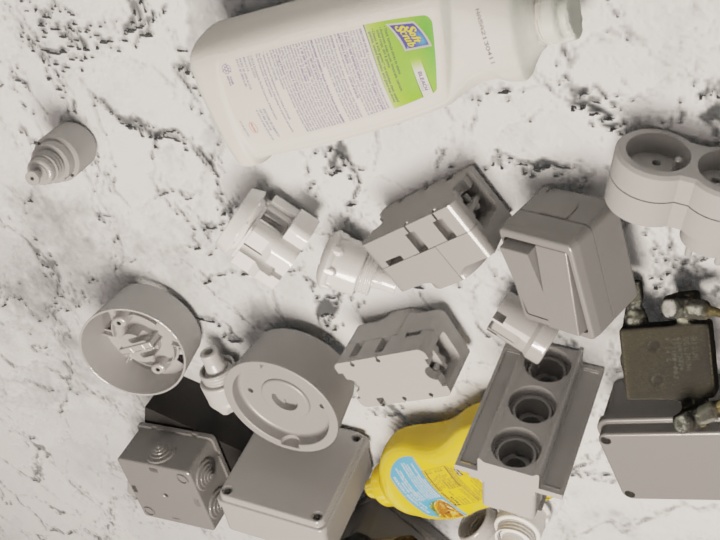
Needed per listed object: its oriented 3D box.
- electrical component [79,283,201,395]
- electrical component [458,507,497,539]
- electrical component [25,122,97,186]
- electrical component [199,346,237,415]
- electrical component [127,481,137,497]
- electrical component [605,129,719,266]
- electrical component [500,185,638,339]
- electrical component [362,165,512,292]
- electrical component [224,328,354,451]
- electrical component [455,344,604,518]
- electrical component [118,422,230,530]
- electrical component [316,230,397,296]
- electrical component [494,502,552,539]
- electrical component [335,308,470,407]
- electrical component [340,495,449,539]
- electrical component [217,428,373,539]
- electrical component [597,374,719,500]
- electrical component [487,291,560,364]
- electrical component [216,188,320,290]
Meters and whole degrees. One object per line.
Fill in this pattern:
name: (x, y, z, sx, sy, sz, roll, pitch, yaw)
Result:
electrical component: (-0.198, 0.063, 0.981, 0.099, 0.064, 0.099, 16, 135, 17)
electrical component: (0.120, 0.242, 0.986, 0.046, 0.040, 0.040, 40, 137, -16)
electrical component: (-0.243, -0.089, 0.861, 0.040, 0.078, 0.040, 7, 120, 13)
electrical component: (-0.128, 0.099, 0.990, 0.043, 0.043, 0.062, -1, 127, 31)
electrical component: (-0.197, 0.213, 1.132, 0.100, 0.048, 0.099, 23, 137, 9)
electrical component: (0.220, -0.032, 0.664, 0.138, 0.052, 0.073, 17, 135, 16)
electrical component: (0.140, 0.002, 0.722, 0.062, 0.061, 0.096, 18, 140, 45)
electrical component: (0.057, -0.025, 0.764, 0.089, 0.050, 0.055, -24, 115, 41)
electrical component: (-0.057, 0.099, 0.937, 0.108, 0.060, 0.108, 16, 135, 16)
electrical component: (0.128, 0.118, 0.805, 0.079, 0.121, 0.063, 13, 137, 19)
electrical component: (-0.174, 0.198, 1.027, 0.100, 0.048, 0.099, 5, 131, 26)
electrical component: (0.000, 0.000, 0.827, 0.062, 0.048, 0.048, 20, 137, 2)
electrical component: (0.138, 0.229, 0.945, 0.048, 0.062, 0.048, 16, 135, 16)
electrical component: (0.035, 0.068, 0.859, 0.089, 0.055, 0.050, -14, 121, 38)
electrical component: (0.032, 0.275, 1.052, 0.113, 0.057, 0.078, 41, 136, -9)
electrical component: (-0.058, 0.195, 0.992, 0.109, 0.108, 0.056, 11, 137, 21)
electrical component: (0.241, 0.125, 0.794, 0.113, 0.057, 0.078, -7, 125, 34)
electrical component: (0.122, 0.042, 0.799, 0.046, 0.040, 0.040, 31, 138, 10)
electrical component: (-0.074, -0.026, 0.834, 0.057, 0.058, 0.078, 34, 138, -7)
